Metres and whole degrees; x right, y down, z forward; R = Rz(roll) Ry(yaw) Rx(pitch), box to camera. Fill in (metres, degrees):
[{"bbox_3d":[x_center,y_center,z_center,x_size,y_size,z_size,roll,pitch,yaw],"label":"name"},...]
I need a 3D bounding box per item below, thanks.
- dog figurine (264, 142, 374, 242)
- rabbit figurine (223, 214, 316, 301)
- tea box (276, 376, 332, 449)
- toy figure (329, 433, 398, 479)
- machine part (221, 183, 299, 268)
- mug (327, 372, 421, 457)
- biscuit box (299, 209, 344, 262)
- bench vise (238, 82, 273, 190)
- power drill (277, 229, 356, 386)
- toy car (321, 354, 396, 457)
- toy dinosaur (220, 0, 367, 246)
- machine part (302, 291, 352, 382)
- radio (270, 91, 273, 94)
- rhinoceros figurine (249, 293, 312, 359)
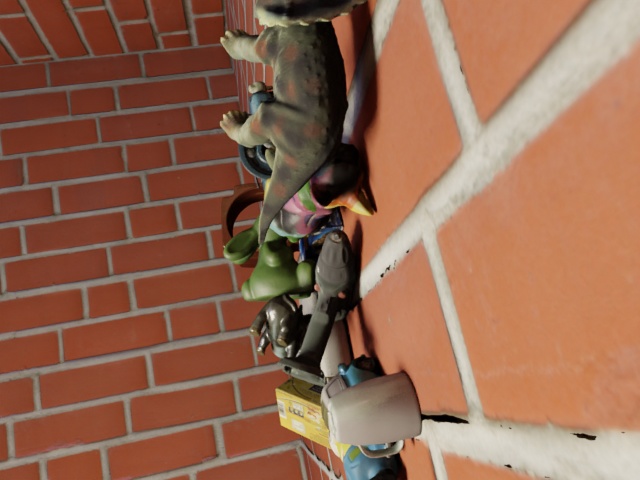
[{"bbox_3d":[-0.004,-0.060,0.785,0.219,0.108,0.191,-127,52,-62],"label":"dog figurine"},{"bbox_3d":[-0.088,0.023,0.973,0.121,0.159,0.170,85,179,-77],"label":"rabbit figurine"},{"bbox_3d":[-0.007,0.356,1.117,0.170,0.068,0.098,10,114,39],"label":"tea box"},{"bbox_3d":[0.073,0.335,0.844,0.180,0.089,0.082,-147,60,-66],"label":"toy figure"},{"bbox_3d":[-0.140,-0.037,1.332,0.087,0.202,0.201,84,-179,-69],"label":"machine part"},{"bbox_3d":[0.066,0.229,0.690,0.081,0.107,0.109,-117,22,-66],"label":"mug"},{"bbox_3d":[-0.002,-0.003,1.009,0.202,0.059,0.063,100,158,-65],"label":"biscuit box"},{"bbox_3d":[-0.091,-0.205,0.983,0.240,0.129,0.223,138,133,-82],"label":"bench vise"},{"bbox_3d":[0.001,0.115,0.848,0.231,0.086,0.207,84,-162,-64],"label":"power drill"},{"bbox_3d":[0.053,0.254,0.809,0.162,0.103,0.109,-115,17,-65],"label":"toy car"},{"bbox_3d":[-0.025,-0.170,0.635,0.192,0.131,0.404,22,123,52],"label":"toy dinosaur"},{"bbox_3d":[0.014,0.177,1.043,0.079,0.079,0.243,129,130,-78],"label":"machine part"},{"bbox_3d":[-0.084,-0.227,1.236,0.131,0.073,0.229,-128,30,-72],"label":"radio"},{"bbox_3d":[-0.061,0.157,0.944,0.190,0.073,0.112,75,-148,-59],"label":"rhinoceros figurine"}]
